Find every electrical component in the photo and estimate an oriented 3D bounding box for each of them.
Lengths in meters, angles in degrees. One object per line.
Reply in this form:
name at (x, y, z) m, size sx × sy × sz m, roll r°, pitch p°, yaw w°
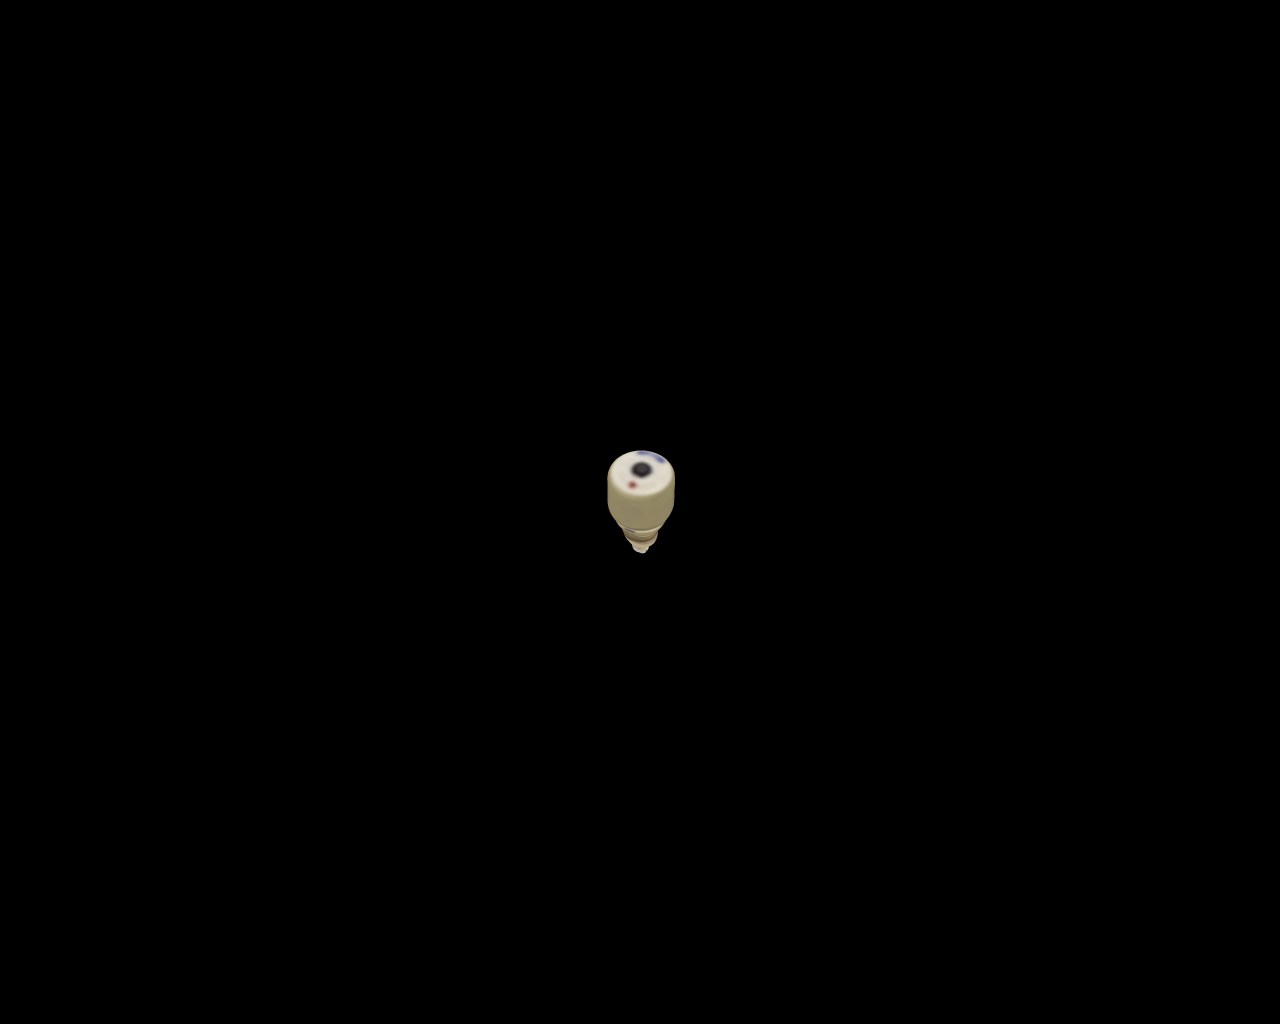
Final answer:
electrical component at (0.001, -0.003, 0.650) m, size 0.040 × 0.040 × 0.078 m, roll 0°, pitch -40°, yaw 0°
